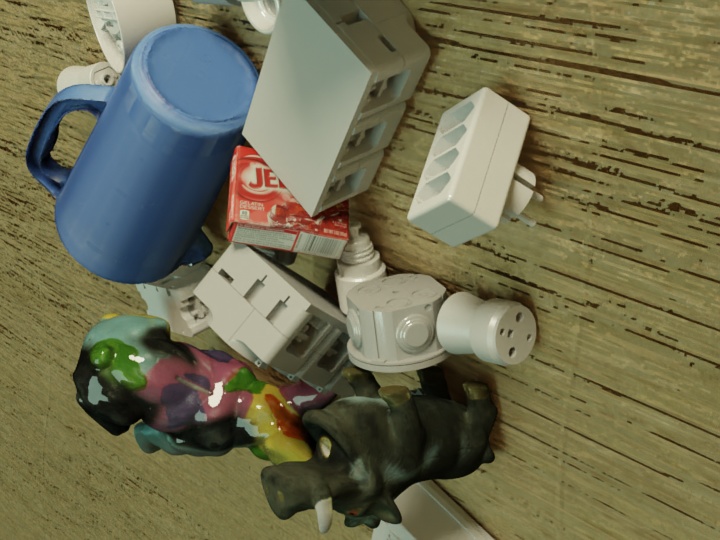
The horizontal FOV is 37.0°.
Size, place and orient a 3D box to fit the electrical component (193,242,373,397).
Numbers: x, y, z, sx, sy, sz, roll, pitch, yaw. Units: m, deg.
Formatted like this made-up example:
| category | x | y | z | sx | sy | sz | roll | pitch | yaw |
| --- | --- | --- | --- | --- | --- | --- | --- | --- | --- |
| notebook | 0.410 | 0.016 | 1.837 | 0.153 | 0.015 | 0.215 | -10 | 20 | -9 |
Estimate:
| category | x | y | z | sx | sy | sz | roll | pitch | yaw |
| --- | --- | --- | --- | --- | --- | --- | --- | --- | --- |
| electrical component | -0.052 | 0.044 | 0.838 | 0.089 | 0.061 | 0.150 | 41 | -177 | 30 |

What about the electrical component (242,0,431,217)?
| category | x | y | z | sx | sy | sz | roll | pitch | yaw |
| --- | --- | --- | --- | --- | --- | --- | --- | --- | --- |
| electrical component | -0.018 | -0.123 | 0.749 | 0.089 | 0.062 | 0.150 | 50 | 145 | 18 |

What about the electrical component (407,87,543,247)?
| category | x | y | z | sx | sy | sz | roll | pitch | yaw |
| --- | --- | --- | --- | --- | --- | --- | --- | --- | --- |
| electrical component | 0.082 | -0.053 | 0.662 | 0.076 | 0.083 | 0.047 | 30 | 153 | -21 |

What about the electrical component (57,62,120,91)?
| category | x | y | z | sx | sy | sz | roll | pitch | yaw |
| --- | --- | --- | --- | --- | --- | --- | --- | --- | --- |
| electrical component | -0.264 | -0.183 | 1.059 | 0.065 | 0.044 | 0.044 | -1 | 112 | 49 |

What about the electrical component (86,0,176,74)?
| category | x | y | z | sx | sy | sz | roll | pitch | yaw |
| --- | --- | --- | --- | --- | --- | --- | --- | --- | --- |
| electrical component | -0.205 | -0.223 | 0.928 | 0.099 | 0.064 | 0.099 | 33 | 137 | 37 |

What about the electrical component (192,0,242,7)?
| category | x | y | z | sx | sy | sz | roll | pitch | yaw |
| --- | --- | --- | --- | --- | --- | --- | --- | --- | --- |
| electrical component | -0.095 | -0.219 | 0.802 | 0.081 | 0.043 | 0.043 | 18 | 127 | 47 |

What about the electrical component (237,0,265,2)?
| category | x | y | z | sx | sy | sz | roll | pitch | yaw |
| --- | --- | --- | --- | --- | --- | --- | --- | --- | --- |
| electrical component | -0.011 | -0.197 | 0.621 | 0.150 | 0.089 | 0.061 | 2 | 117 | 29 |

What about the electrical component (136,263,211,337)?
| category | x | y | z | sx | sy | sz | roll | pitch | yaw |
| --- | --- | --- | --- | --- | --- | --- | --- | --- | --- |
| electrical component | -0.172 | 0.027 | 1.070 | 0.089 | 0.056 | 0.050 | 9 | 120 | 51 |

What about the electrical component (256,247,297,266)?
| category | x | y | z | sx | sy | sz | roll | pitch | yaw |
| --- | --- | --- | --- | --- | --- | --- | --- | --- | --- |
| electrical component | -0.072 | -0.044 | 0.875 | 0.058 | 0.078 | 0.057 | 13 | 123 | -1 |

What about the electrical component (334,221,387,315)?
| category | x | y | z | sx | sy | sz | roll | pitch | yaw |
| --- | --- | --- | --- | --- | --- | --- | --- | --- | --- |
| electrical component | 0.000 | 0.000 | 0.832 | 0.040 | 0.040 | 0.078 | 21 | 129 | 45 |

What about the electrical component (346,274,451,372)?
| category | x | y | z | sx | sy | sz | roll | pitch | yaw |
| --- | --- | --- | --- | --- | --- | --- | --- | --- | --- |
| electrical component | 0.029 | 0.039 | 0.787 | 0.080 | 0.080 | 0.051 | 16 | 120 | 48 |

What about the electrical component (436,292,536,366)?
| category | x | y | z | sx | sy | sz | roll | pitch | yaw |
| --- | --- | --- | --- | --- | --- | --- | --- | --- | --- |
| electrical component | 0.087 | 0.040 | 0.740 | 0.055 | 0.045 | 0.045 | 10 | 121 | 50 |

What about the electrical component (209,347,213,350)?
| category | x | y | z | sx | sy | sz | roll | pitch | yaw |
| --- | --- | --- | --- | --- | --- | --- | --- | --- | --- |
| electrical component | -0.162 | 0.121 | 1.123 | 0.066 | 0.055 | 0.048 | 58 | 147 | 6 |

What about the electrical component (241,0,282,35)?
| category | x | y | z | sx | sy | sz | roll | pitch | yaw |
| --- | --- | --- | --- | --- | --- | --- | --- | --- | --- |
| electrical component | -0.049 | -0.192 | 0.747 | 0.045 | 0.055 | 0.045 | 33 | 137 | 37 |

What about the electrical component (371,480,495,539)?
| category | x | y | z | sx | sy | sz | roll | pitch | yaw |
| --- | --- | --- | --- | --- | --- | --- | --- | --- | --- |
| electrical component | 0.063 | 0.250 | 0.910 | 0.109 | 0.056 | 0.108 | 40 | 141 | 30 |
